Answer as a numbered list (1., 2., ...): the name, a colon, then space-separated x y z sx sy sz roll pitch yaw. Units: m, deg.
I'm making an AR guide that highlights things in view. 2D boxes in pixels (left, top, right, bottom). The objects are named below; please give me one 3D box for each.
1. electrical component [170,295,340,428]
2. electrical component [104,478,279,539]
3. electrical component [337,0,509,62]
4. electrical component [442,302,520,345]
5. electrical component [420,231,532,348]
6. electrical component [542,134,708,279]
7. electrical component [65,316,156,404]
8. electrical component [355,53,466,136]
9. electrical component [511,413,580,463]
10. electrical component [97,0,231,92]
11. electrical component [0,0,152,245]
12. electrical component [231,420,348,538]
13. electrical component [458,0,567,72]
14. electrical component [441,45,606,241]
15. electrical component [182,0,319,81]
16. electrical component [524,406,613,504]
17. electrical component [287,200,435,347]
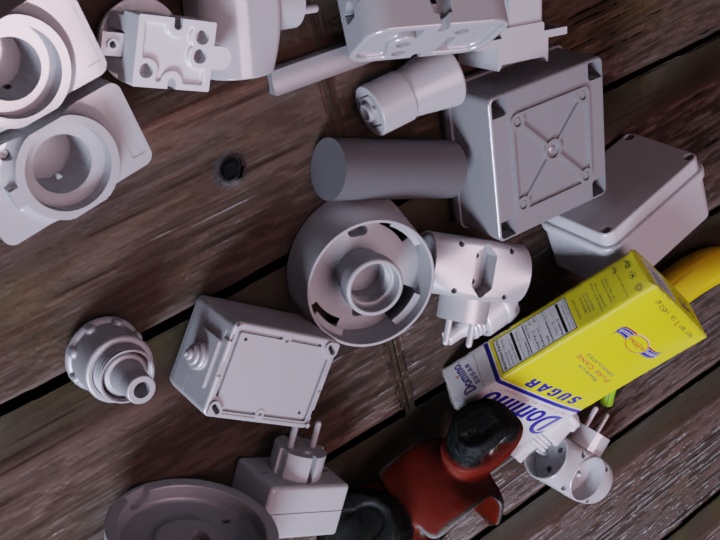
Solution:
1. electrical component: -0.074 0.055 0.676 0.096 0.061 0.061 14 100 -39
2. electrical component: -0.109 0.187 0.677 0.108 0.108 0.060 -4 117 -36
3. electrical component: 0.036 -0.167 0.657 0.095 0.054 0.059 -9 83 -20
4. electrical component: 0.088 0.035 0.807 0.061 0.035 0.035 -33 125 -19
5. electrical component: 0.076 0.016 0.768 0.077 0.043 0.079 7 94 -23
6. electrical component: 0.205 -0.047 0.833 0.113 0.078 0.057 -39 130 -18
7. electrical component: -0.140 0.058 0.626 0.048 0.062 0.048 -15 117 -32
8. electrical component: 0.030 -0.115 0.699 0.065 0.044 0.044 -29 123 -19
9. electrical component: 0.146 0.130 0.884 0.062 0.048 0.048 -47 129 -4
10. electrical component: -0.112 -0.120 0.579 0.066 0.055 0.048 -2 109 -36
11. electrical component: -0.208 -0.055 0.530 0.186 0.060 0.105 -36 126 -20
12. electrical component: -0.045 0.139 0.740 0.066 0.047 0.076 6 104 -38
13. electrical component: 0.096 -0.171 0.724 0.081 0.042 0.063 -17 116 -32
14. electrical component: 0.118 -0.091 0.763 0.109 0.056 0.108 -24 121 -27
15. electrical component: -0.058 -0.154 0.614 0.079 0.043 0.077 -17 118 -31
16. electrical component: 0.189 0.154 0.925 0.077 0.044 0.079 32 88 -41
17. electrical component: 0.000 0.000 0.723 0.099 0.064 0.099 -9 114 -19
